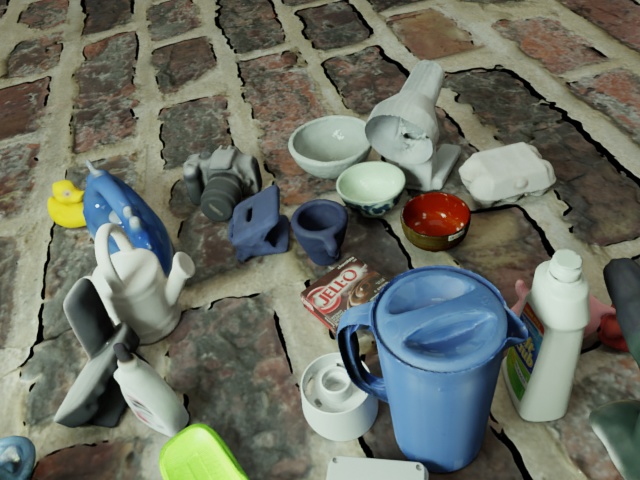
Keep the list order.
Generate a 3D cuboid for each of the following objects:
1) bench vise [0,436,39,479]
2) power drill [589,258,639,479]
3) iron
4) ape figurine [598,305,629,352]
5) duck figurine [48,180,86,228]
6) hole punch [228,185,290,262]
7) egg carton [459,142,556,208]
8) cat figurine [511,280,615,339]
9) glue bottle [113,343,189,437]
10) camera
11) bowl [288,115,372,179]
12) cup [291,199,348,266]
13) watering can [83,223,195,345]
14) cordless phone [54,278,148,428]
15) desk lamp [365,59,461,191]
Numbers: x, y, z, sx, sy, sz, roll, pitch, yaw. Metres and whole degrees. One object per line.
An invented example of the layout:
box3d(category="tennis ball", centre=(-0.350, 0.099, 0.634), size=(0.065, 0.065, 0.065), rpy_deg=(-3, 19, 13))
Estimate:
box3d(category="bench vise", centre=(-0.340, 0.262, 0.619), size=(0.207, 0.220, 0.121), rpy_deg=(2, 44, 13))
box3d(category="power drill", centre=(0.355, 0.161, 0.607), size=(0.075, 0.209, 0.229), rpy_deg=(-14, 43, -4))
box3d(category="iron", centre=(-0.337, -0.039, 0.995), size=(0.119, 0.142, 0.257), rpy_deg=(-33, 48, -23))
box3d(category="ape figurine", centre=(0.400, 0.099, 0.750), size=(0.078, 0.092, 0.076), rpy_deg=(-29, 46, -19))
box3d(category="duck figurine", centre=(-0.485, -0.078, 1.105), size=(0.104, 0.086, 0.077), rpy_deg=(7, 46, 18))
box3d(category="hole punch", centre=(-0.108, -0.031, 0.982), size=(0.101, 0.091, 0.108), rpy_deg=(-8, 43, 3))
box3d(category="egg carton", centre=(0.327, -0.113, 1.005), size=(0.150, 0.069, 0.107), rpy_deg=(-14, 43, -4))
box3d(category="cat figurine", centre=(0.311, 0.094, 0.753), size=(0.127, 0.118, 0.067), rpy_deg=(30, 56, 35))
box3d(category="glue bottle", centre=(-0.222, 0.182, 0.717), size=(0.078, 0.173, 0.037), rpy_deg=(14, 48, 24))
box3d(category="camera", centre=(-0.194, -0.107, 1.071), size=(0.143, 0.101, 0.137), rpy_deg=(0, 44, 11))
box3d(category="bowl", centre=(0.025, -0.170, 1.117), size=(0.167, 0.075, 0.167), rpy_deg=(-5, 43, 5))
box3d(category="cup", centre=(0.008, 0.003, 0.921), size=(0.092, 0.095, 0.117), rpy_deg=(-18, 43, -8))
box3d(category="watering can", centre=(-0.273, 0.055, 0.845), size=(0.173, 0.194, 0.100), rpy_deg=(-22, 44, -13))
box3d(category="cordless phone", centre=(-0.314, 0.151, 0.758), size=(0.094, 0.185, 0.147), rpy_deg=(2, 44, 13))
box3d(category="desk lamp", centre=(0.170, -0.191, 1.010), size=(0.117, 0.214, 0.203), rpy_deg=(15, 48, 24))
